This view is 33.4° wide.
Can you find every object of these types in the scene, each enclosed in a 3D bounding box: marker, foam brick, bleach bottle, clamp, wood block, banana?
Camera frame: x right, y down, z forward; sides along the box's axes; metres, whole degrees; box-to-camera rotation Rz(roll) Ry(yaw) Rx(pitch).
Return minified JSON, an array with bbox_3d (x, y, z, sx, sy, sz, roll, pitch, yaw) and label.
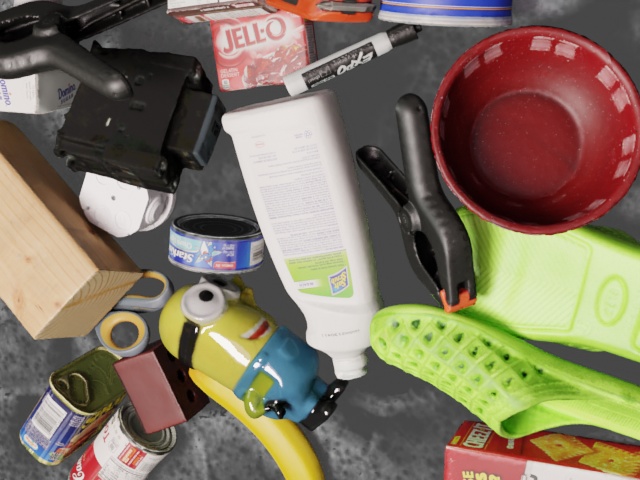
[{"bbox_3d":[0.028,-0.152,0.881,0.121,0.020,0.020,-24,94,8],"label":"marker"},{"bbox_3d":[-0.152,0.138,1.031,0.051,0.053,0.078,-23,95,25],"label":"foam brick"},{"bbox_3d":[-0.006,0.001,0.930,0.103,0.068,0.251,-8,103,24],"label":"bleach bottle"},{"bbox_3d":[-0.220,-0.182,0.926,0.210,0.164,0.036,6,137,23],"label":"clamp"},{"bbox_3d":[0.083,-0.029,0.846,0.039,0.120,0.171,-22,71,-16],"label":"clamp"},{"bbox_3d":[-0.275,-0.014,0.994,0.090,0.090,0.206,-46,75,10],"label":"wood block"},{"bbox_3d":[-0.049,0.188,1.009,0.070,0.037,0.198,-34,89,23],"label":"banana"}]

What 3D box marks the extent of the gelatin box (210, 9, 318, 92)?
[{"bbox_3d":[-0.048,-0.169,0.920,0.089,0.030,0.073,-3,102,22],"label":"gelatin box"}]

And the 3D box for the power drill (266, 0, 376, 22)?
[{"bbox_3d":[-0.001,-0.269,0.819,0.185,0.057,0.188,-140,50,-57],"label":"power drill"}]

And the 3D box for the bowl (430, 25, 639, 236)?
[{"bbox_3d":[0.164,-0.080,0.822,0.162,0.055,0.162,0,82,1],"label":"bowl"}]

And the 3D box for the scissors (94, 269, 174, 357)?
[{"bbox_3d":[-0.232,0.076,1.042,0.202,0.016,0.096,-11,59,23],"label":"scissors"}]

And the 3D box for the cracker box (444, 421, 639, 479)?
[{"bbox_3d":[0.215,0.252,0.900,0.214,0.072,0.164,6,105,22],"label":"cracker box"}]

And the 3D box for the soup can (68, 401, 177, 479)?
[{"bbox_3d":[-0.196,0.217,1.060,0.068,0.068,0.102,42,115,7],"label":"soup can"}]

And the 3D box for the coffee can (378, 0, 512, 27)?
[{"bbox_3d":[0.099,-0.235,0.803,0.103,0.102,0.140,8,106,20],"label":"coffee can"}]

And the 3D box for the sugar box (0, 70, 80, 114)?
[{"bbox_3d":[-0.311,-0.148,0.998,0.176,0.093,0.048,9,108,20],"label":"sugar box"}]

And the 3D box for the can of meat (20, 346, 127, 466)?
[{"bbox_3d":[-0.237,0.163,1.045,0.057,0.102,0.084,41,117,8],"label":"can of meat"}]

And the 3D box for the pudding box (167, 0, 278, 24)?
[{"bbox_3d":[-0.082,-0.244,0.895,0.090,0.039,0.113,-2,83,24],"label":"pudding box"}]

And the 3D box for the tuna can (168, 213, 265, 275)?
[{"bbox_3d":[-0.092,0.002,0.952,0.086,0.086,0.034,11,106,19],"label":"tuna can"}]
